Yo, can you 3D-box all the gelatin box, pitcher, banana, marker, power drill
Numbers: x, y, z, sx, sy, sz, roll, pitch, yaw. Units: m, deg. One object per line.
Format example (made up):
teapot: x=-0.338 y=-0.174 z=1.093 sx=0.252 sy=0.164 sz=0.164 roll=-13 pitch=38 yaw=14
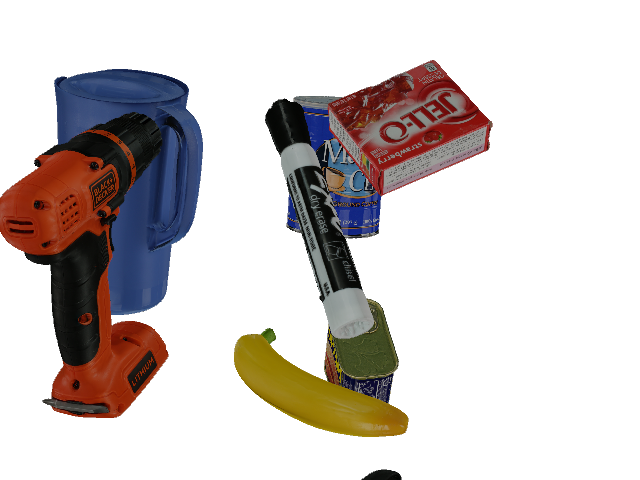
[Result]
gelatin box: x=0.060 y=-0.078 z=0.726 sx=0.089 sy=0.073 sz=0.030 roll=-24 pitch=-36 yaw=-14
pitcher: x=-0.200 y=-0.047 z=1.101 sx=0.145 sy=0.243 sz=0.149 roll=2 pitch=22 yaw=-10
banana: x=-0.016 y=0.112 z=0.855 sx=0.069 sy=0.037 sz=0.198 roll=-22 pitch=31 yaw=-29
marker: x=-0.002 y=-0.013 z=0.478 sx=0.020 sy=0.121 sz=0.020 roll=-14 pitch=-28 yaw=-8
power drill: x=-0.154 y=0.015 z=0.757 sx=0.057 sy=0.188 sz=0.184 roll=3 pitch=25 yaw=19

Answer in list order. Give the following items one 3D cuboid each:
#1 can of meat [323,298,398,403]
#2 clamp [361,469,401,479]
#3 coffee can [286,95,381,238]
can of meat: x=0.037 y=0.123 z=1.056 sx=0.057 sy=0.084 sz=0.102 roll=-5 pitch=43 yaw=-10
clamp: x=-0.031 y=0.203 z=0.634 sx=0.210 sy=0.036 sz=0.164 roll=-5 pitch=28 yaw=1
coffee can: x=0.018 y=-0.081 z=1.149 sx=0.103 sy=0.140 sz=0.103 roll=4 pitch=12 yaw=-1
